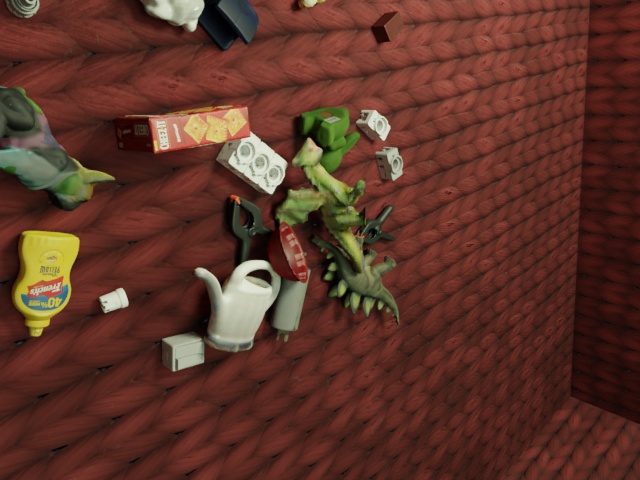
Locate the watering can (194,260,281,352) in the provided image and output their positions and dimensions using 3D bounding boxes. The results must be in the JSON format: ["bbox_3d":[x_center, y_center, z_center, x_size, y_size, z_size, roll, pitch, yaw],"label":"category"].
[{"bbox_3d":[-0.203,0.149,1.177,0.347,0.105,0.223,8,104,-64],"label":"watering can"}]

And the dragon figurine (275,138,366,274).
[{"bbox_3d":[0.004,-0.067,1.337,0.243,0.125,0.401,-2,120,0],"label":"dragon figurine"}]

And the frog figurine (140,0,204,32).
[{"bbox_3d":[-0.294,-0.495,1.017,0.158,0.123,0.139,61,41,-77],"label":"frog figurine"}]
